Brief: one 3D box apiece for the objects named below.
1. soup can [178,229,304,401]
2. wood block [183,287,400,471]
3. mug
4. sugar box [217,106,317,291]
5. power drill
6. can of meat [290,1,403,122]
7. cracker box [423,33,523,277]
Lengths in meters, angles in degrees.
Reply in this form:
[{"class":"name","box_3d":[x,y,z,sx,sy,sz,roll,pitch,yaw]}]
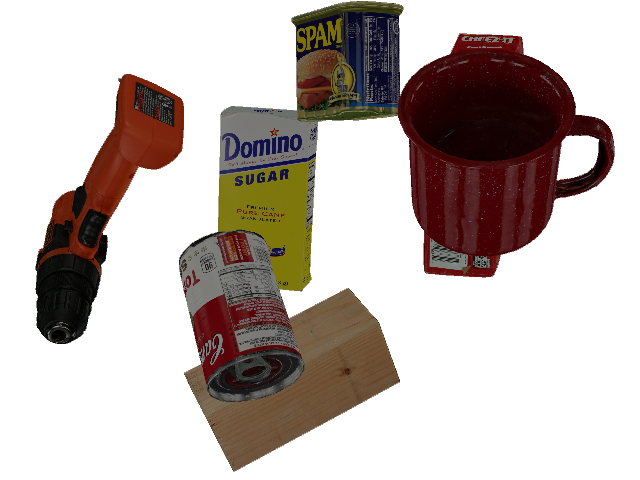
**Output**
[{"class":"soup can","box_3d":[-0.056,0.051,0.742,0.068,0.102,0.068,-13,-30,-8]},{"class":"wood block","box_3d":[-0.031,0.150,1.165,0.206,0.091,0.090,-27,30,-10]},{"class":"mug","box_3d":[0.103,-0.046,0.592,0.117,0.093,0.081,-2,-41,5]},{"class":"sugar box","box_3d":[-0.054,-0.042,1.064,0.093,0.176,0.048,5,17,11]},{"class":"power drill","box_3d":[-0.177,-0.028,0.870,0.057,0.188,0.184,24,29,-24]},{"class":"can of meat","box_3d":[0.020,-0.138,0.844,0.057,0.084,0.102,-3,3,-31]},{"class":"cracker box","box_3d":[0.147,-0.086,0.993,0.072,0.164,0.213,5,27,14]}]
